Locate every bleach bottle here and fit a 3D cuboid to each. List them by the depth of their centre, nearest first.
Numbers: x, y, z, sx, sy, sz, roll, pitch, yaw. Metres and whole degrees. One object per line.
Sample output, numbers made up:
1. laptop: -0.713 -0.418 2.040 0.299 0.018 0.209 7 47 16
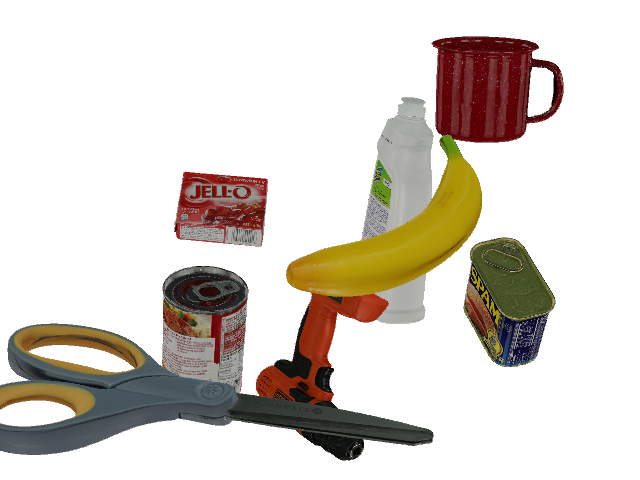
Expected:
1. bleach bottle: 0.093 -0.037 1.231 0.068 0.251 0.103 -2 22 -24

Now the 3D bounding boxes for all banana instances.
1. banana: 0.060 -0.005 0.749 0.070 0.037 0.197 33 48 21

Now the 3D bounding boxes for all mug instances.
1. mug: 0.156 -0.134 0.947 0.117 0.081 0.093 5 19 13

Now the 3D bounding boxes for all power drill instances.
1. power drill: 0.010 0.141 1.242 0.057 0.188 0.185 15 11 -44

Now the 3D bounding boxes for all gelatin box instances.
1. gelatin box: -0.100 -0.033 1.087 0.089 0.073 0.030 6 -43 -3

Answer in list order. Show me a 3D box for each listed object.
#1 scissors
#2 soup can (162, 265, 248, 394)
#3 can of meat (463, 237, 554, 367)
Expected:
1. scissors: -0.063 0.077 0.455 0.202 0.016 0.096 15 30 24
2. soup can: -0.095 0.081 0.869 0.068 0.102 0.068 4 30 -3
3. can of meat: 0.183 0.063 1.056 0.057 0.102 0.084 -13 -42 -13
